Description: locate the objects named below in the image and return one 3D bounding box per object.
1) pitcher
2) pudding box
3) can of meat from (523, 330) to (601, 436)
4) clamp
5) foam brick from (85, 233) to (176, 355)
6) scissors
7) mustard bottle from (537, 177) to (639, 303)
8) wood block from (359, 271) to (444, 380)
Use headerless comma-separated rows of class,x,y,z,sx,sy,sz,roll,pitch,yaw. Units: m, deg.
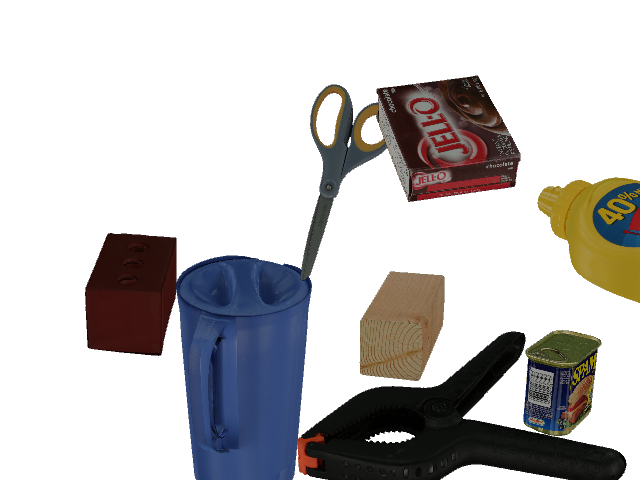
pitcher,-0.082,0.150,1.086,0.149,0.243,0.145,-10,27,-24
pudding box,0.100,-0.084,0.866,0.090,0.039,0.113,-8,42,-9
can of meat,0.258,0.152,1.145,0.058,0.084,0.101,12,18,32
clamp,0.085,0.124,0.751,0.210,0.036,0.164,-7,28,-6
foam brick,-0.132,0.037,0.752,0.053,0.051,0.078,4,30,-2
scissors,0.028,-0.059,1.063,0.096,0.202,0.016,-1,-12,3
mustard bottle,0.214,0.005,0.661,0.096,0.058,0.192,-28,37,-30
wood block,0.126,0.124,1.602,0.091,0.090,0.206,5,19,14
